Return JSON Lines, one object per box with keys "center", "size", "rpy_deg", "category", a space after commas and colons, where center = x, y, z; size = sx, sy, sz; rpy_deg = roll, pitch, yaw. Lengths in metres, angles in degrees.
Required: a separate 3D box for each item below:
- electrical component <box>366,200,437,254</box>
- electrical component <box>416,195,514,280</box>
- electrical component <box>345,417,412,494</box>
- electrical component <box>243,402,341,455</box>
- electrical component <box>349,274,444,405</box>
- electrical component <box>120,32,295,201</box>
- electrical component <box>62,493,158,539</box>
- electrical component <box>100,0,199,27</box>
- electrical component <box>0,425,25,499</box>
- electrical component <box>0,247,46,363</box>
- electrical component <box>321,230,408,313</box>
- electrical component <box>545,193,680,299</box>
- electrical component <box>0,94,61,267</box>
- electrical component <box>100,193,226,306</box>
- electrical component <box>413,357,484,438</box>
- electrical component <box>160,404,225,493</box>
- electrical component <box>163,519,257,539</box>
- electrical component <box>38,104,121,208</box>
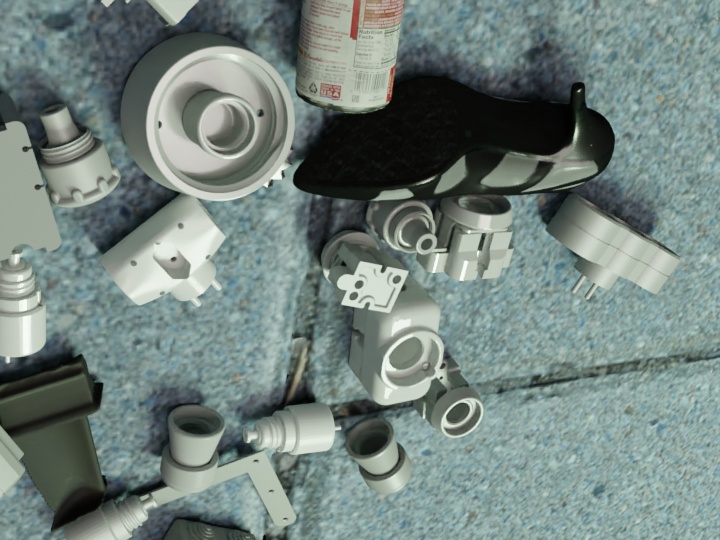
{"center": [0.036, -0.033, 0.815], "size": [0.048, 0.062, 0.048], "rpy_deg": [-13, 124, -21], "category": "electrical component"}
{"center": [0.087, -0.031, 0.848], "size": [0.078, 0.058, 0.057], "rpy_deg": [-4, 123, -26], "category": "electrical component"}
{"center": [0.017, 0.162, 0.936], "size": [0.045, 0.045, 0.055], "rpy_deg": [-32, 129, -7], "category": "electrical component"}
{"center": [-0.057, 0.131, 0.880], "size": [0.078, 0.040, 0.040], "rpy_deg": [-3, 120, -27], "category": "electrical component"}
{"center": [0.029, 0.058, 0.869], "size": [0.054, 0.059, 0.095], "rpy_deg": [-9, 122, -24], "category": "electrical component"}
{"center": [-0.094, -0.096, 0.693], "size": [0.108, 0.060, 0.108], "rpy_deg": [-8, 109, -24], "category": "electrical component"}
{"center": [-0.197, 0.200, 0.848], "size": [0.078, 0.040, 0.040], "rpy_deg": [-28, 128, -10], "category": "electrical component"}
{"center": [-0.123, -0.186, 0.650], "size": [0.081, 0.042, 0.064], "rpy_deg": [-43, 131, 2], "category": "electrical component"}
{"center": [-0.283, 0.122, 0.730], "size": [0.061, 0.096, 0.061], "rpy_deg": [-51, 135, -29], "category": "electrical component"}
{"center": [-0.231, 0.022, 0.720], "size": [0.040, 0.040, 0.078], "rpy_deg": [-6, 121, -25], "category": "electrical component"}
{"center": [0.000, 0.000, 0.820], "size": [0.066, 0.055, 0.048], "rpy_deg": [11, 113, -33], "category": "electrical component"}
{"center": [0.210, -0.008, 0.929], "size": [0.138, 0.052, 0.073], "rpy_deg": [23, 106, -37], "category": "electrical component"}
{"center": [-0.225, -0.056, 0.665], "size": [0.050, 0.055, 0.089], "rpy_deg": [-19, 126, -17], "category": "electrical component"}
{"center": [-0.128, -0.005, 0.757], "size": [0.077, 0.043, 0.079], "rpy_deg": [-39, 129, -2], "category": "electrical component"}
{"center": [0.075, 0.112, 0.929], "size": [0.048, 0.055, 0.066], "rpy_deg": [-12, 124, -21], "category": "electrical component"}
{"center": [-0.132, 0.140, 0.843], "size": [0.045, 0.045, 0.055], "rpy_deg": [-1, 119, -28], "category": "electrical component"}
{"center": [-0.135, 0.264, 0.914], "size": [0.100, 0.048, 0.099], "rpy_deg": [23, 106, -36], "category": "electrical component"}
{"center": [-0.184, -0.074, 0.685], "size": [0.048, 0.048, 0.062], "rpy_deg": [-24, 121, -13], "category": "electrical component"}
